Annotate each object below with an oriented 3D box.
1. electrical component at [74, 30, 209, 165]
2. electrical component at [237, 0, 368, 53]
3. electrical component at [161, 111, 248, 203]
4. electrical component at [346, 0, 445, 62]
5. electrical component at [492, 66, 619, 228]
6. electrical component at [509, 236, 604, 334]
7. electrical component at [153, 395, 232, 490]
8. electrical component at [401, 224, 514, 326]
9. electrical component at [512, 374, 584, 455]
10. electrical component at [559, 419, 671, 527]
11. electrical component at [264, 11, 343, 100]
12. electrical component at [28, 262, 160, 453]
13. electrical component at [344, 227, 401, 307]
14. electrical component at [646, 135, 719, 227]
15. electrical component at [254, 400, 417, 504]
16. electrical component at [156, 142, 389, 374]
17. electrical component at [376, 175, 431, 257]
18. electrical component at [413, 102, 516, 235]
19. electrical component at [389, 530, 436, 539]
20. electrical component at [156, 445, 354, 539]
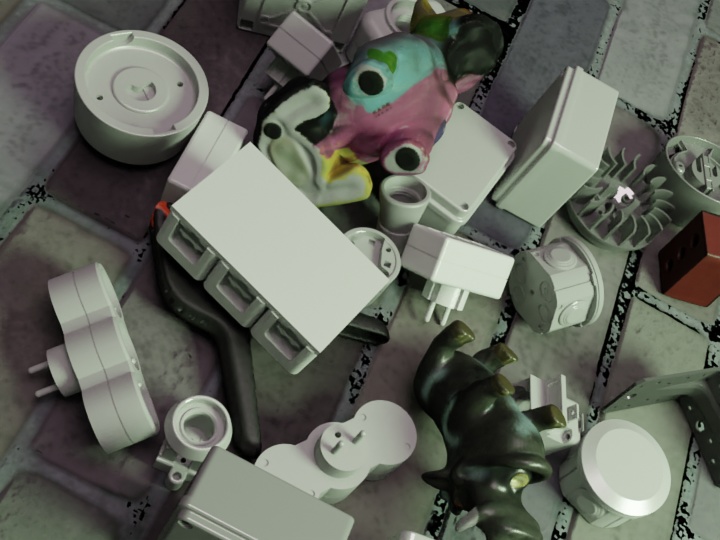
[{"bbox_3d":[-0.185,-0.138,0.894,0.108,0.060,0.108,10,58,-16],"label":"electrical component"},{"bbox_3d":[-0.050,-0.264,0.993,0.109,0.108,0.056,10,60,-16],"label":"electrical component"},{"bbox_3d":[-0.113,-0.075,0.893,0.076,0.047,0.083,26,55,-5],"label":"electrical component"},{"bbox_3d":[0.042,-0.222,1.034,0.095,0.059,0.053,-20,70,-30],"label":"electrical component"},{"bbox_3d":[0.180,-0.113,0.994,0.056,0.108,0.108,28,55,-7],"label":"electrical component"},{"bbox_3d":[0.170,0.014,0.934,0.051,0.080,0.080,-14,67,-23],"label":"electrical component"},{"bbox_3d":[-0.119,0.119,0.771,0.048,0.055,0.066,24,55,-7],"label":"electrical component"},{"bbox_3d":[0.076,0.011,0.911,0.083,0.047,0.075,15,98,-38],"label":"electrical component"},{"bbox_3d":[0.142,0.120,0.867,0.064,0.081,0.042,28,52,-31],"label":"electrical component"},{"bbox_3d":[0.206,0.166,0.874,0.080,0.051,0.080,10,58,-16],"label":"electrical component"},{"bbox_3d":[-0.060,-0.180,0.966,0.047,0.083,0.075,40,93,4],"label":"electrical component"},{"bbox_3d":[-0.201,0.068,0.773,0.074,0.052,0.138,-21,69,-6],"label":"electrical component"},{"bbox_3d":[0.000,0.000,0.894,0.055,0.047,0.055,10,58,-16],"label":"electrical component"},{"bbox_3d":[0.338,-0.089,1.069,0.099,0.064,0.099,10,58,-16],"label":"electrical component"},{"bbox_3d":[-0.017,0.136,0.791,0.138,0.073,0.052,-21,70,-30],"label":"electrical component"},{"bbox_3d":[-0.068,-0.007,0.814,0.150,0.061,0.089,45,56,0],"label":"electrical component"},{"bbox_3d":[0.033,-0.043,0.921,0.044,0.065,0.044,7,42,-6],"label":"electrical component"},{"bbox_3d":[0.081,-0.088,0.972,0.078,0.057,0.113,37,55,2],"label":"electrical component"},{"bbox_3d":[0.061,0.235,0.761,0.113,0.078,0.057,22,58,-8],"label":"electrical component"},{"bbox_3d":[-0.075,0.181,0.721,0.109,0.108,0.056,29,52,-4],"label":"electrical component"}]
